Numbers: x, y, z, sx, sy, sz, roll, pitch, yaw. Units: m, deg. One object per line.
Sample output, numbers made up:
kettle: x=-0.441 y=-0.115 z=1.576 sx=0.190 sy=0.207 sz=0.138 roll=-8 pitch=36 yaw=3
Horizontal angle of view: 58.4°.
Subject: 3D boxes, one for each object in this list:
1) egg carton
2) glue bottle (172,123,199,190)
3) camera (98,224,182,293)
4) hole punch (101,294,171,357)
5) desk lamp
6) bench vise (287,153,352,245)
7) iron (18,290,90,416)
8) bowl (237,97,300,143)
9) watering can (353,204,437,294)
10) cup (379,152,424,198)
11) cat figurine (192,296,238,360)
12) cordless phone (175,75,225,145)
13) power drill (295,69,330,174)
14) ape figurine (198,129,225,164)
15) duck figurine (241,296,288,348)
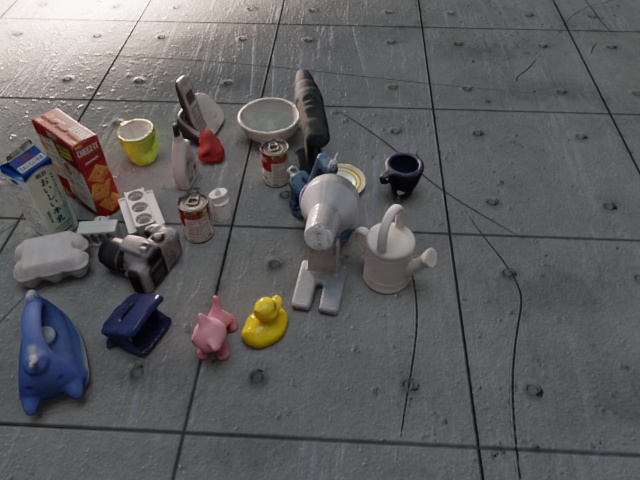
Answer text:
egg carton: x=-0.564 y=0.040 z=1.208 sx=0.150 sy=0.069 sz=0.107 roll=-14 pitch=48 yaw=-12
glue bottle: x=-0.329 y=-0.205 z=1.367 sx=0.037 sy=0.173 sz=0.078 roll=9 pitch=47 yaw=9
camera: x=-0.384 y=0.022 z=1.203 sx=0.136 sy=0.101 sz=0.143 roll=16 pitch=49 yaw=15
hole punch: x=-0.354 y=0.152 z=1.087 sx=0.101 sy=0.091 sz=0.109 roll=17 pitch=49 yaw=16
desk lamp: x=0.010 y=0.004 z=1.141 sx=0.118 sy=0.214 sz=0.203 roll=6 pitch=47 yaw=7
bench vise: x=-0.015 y=-0.111 z=1.245 sx=0.206 sy=0.220 sz=0.122 roll=28 pitch=53 yaw=24
iron: x=-0.503 y=0.173 z=1.033 sx=0.119 sy=0.141 sz=0.257 roll=-18 pitch=49 yaw=-16
bowl: x=-0.132 y=-0.306 z=1.529 sx=0.167 sy=0.075 sz=0.167 roll=0 pitch=47 yaw=0
watering can: x=0.148 y=0.012 z=1.146 sx=0.172 sy=0.194 sz=0.101 roll=8 pitch=47 yaw=8
cup: x=0.187 y=-0.141 z=1.359 sx=0.118 sy=0.095 sz=0.091 roll=-29 pitch=53 yaw=-24
cat figurine: x=-0.198 y=0.163 z=1.057 sx=0.067 sy=0.118 sz=0.128 roll=2 pitch=47 yaw=3
cordless phone: x=-0.322 y=-0.361 z=1.506 sx=0.094 sy=0.185 sz=0.147 roll=10 pitch=48 yaw=10
power drill: x=-0.024 y=-0.276 z=1.409 sx=0.075 sy=0.208 sz=0.229 roll=-9 pitch=47 yaw=-8
ape figurine: x=-0.283 y=-0.244 z=1.460 sx=0.076 sy=0.092 sz=0.078 roll=27 pitch=53 yaw=24
duck figurine: x=-0.107 y=0.149 z=1.092 sx=0.077 sy=0.086 sz=0.105 roll=32 pitch=55 yaw=27
